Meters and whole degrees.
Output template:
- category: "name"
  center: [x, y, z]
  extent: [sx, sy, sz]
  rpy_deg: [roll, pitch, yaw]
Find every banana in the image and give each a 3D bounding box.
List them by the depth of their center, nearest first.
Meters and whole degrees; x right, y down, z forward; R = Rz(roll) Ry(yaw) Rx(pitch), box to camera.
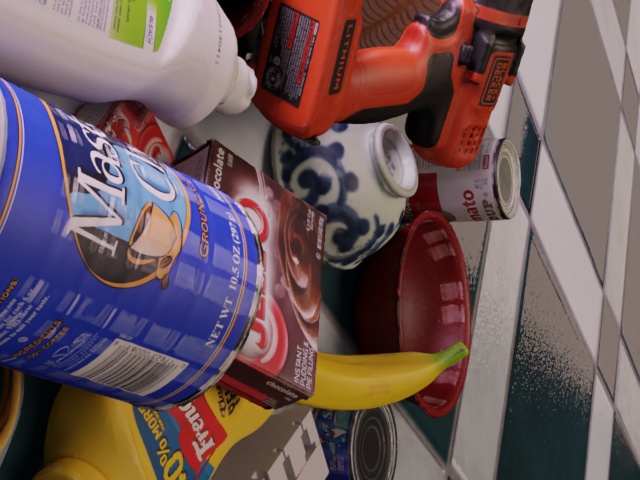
- category: "banana"
  center: [0.010, 0.083, 0.703]
  extent: [0.197, 0.037, 0.070]
  rpy_deg: [8, 122, -40]

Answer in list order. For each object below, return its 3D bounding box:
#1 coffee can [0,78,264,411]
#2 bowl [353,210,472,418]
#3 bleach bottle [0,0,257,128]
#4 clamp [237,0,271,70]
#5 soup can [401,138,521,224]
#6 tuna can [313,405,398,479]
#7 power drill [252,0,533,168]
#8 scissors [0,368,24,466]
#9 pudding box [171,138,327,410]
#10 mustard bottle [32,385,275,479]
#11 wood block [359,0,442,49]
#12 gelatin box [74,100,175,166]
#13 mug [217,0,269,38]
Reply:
- category: "coffee can"
  center: [-0.106, 0.003, 0.424]
  extent: [0.140, 0.103, 0.103]
  rpy_deg: [28, 62, -46]
- category: "bowl"
  center: [0.069, 0.058, 0.841]
  extent: [0.161, 0.055, 0.162]
  rpy_deg: [12, 76, -62]
- category: "bleach bottle"
  center: [-0.112, -0.102, 0.461]
  extent: [0.250, 0.068, 0.102]
  rpy_deg: [25, 63, -53]
- category: "clamp"
  center: [-0.027, -0.159, 0.696]
  extent: [0.209, 0.036, 0.164]
  rpy_deg: [-53, 131, -57]
- category: "soup can"
  center: [0.107, -0.048, 0.877]
  extent: [0.068, 0.102, 0.068]
  rpy_deg: [6, 84, -63]
- category: "tuna can"
  center: [0.025, 0.150, 0.769]
  extent: [0.086, 0.034, 0.086]
  rpy_deg: [12, 77, -62]
- category: "power drill"
  center: [0.056, -0.129, 0.638]
  extent: [0.187, 0.057, 0.184]
  rpy_deg: [-5, 118, -42]
- category: "scissors"
  center: [-0.156, 0.120, 0.435]
  extent: [0.096, 0.016, 0.202]
  rpy_deg: [19, 70, -59]
- category: "pudding box"
  center: [-0.041, 0.019, 0.544]
  extent: [0.090, 0.039, 0.113]
  rpy_deg: [34, 45, -39]
- category: "mustard bottle"
  center: [-0.084, 0.089, 0.535]
  extent: [0.191, 0.058, 0.096]
  rpy_deg: [-45, 125, -55]
- category: "wood block"
  center: [0.061, -0.236, 0.778]
  extent: [0.206, 0.091, 0.090]
  rpy_deg: [-80, 154, -46]
- category: "gelatin box"
  center: [-0.105, -0.025, 0.536]
  extent: [0.089, 0.030, 0.073]
  rpy_deg: [-62, 140, -45]
- category: "mug"
  center: [-0.064, -0.158, 0.580]
  extent: [0.117, 0.093, 0.081]
  rpy_deg: [103, 2, -48]
